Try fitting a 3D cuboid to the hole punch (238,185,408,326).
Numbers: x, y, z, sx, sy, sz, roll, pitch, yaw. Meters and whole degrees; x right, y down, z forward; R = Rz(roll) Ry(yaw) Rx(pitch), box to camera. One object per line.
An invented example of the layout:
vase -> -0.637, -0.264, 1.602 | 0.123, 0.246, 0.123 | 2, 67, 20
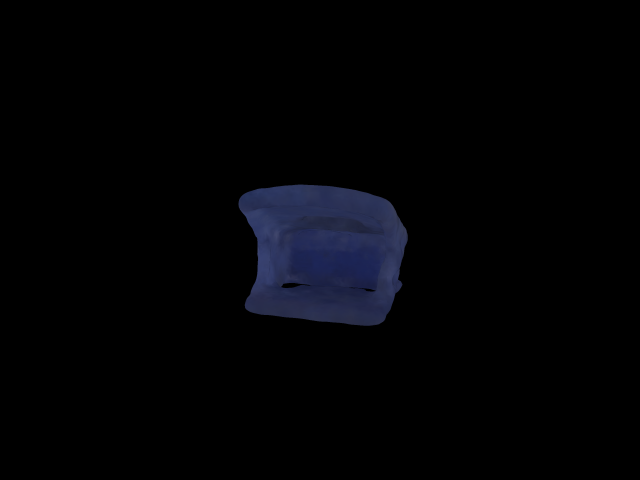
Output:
hole punch -> 0.004, 0.001, 0.400 | 0.108, 0.091, 0.101 | 4, 14, 15
